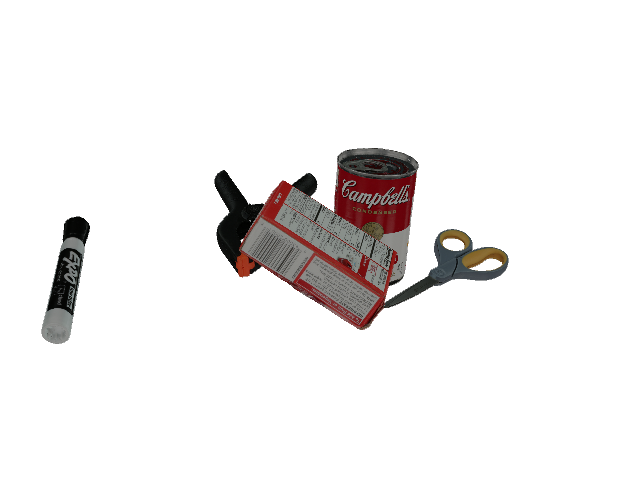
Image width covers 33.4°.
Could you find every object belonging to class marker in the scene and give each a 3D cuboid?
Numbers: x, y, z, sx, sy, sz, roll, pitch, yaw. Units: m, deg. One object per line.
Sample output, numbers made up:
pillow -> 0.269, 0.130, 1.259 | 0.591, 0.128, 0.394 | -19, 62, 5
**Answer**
marker -> -0.176, 0.024, 0.744 | 0.020, 0.020, 0.121 | 0, 39, -4

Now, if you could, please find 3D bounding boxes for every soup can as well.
soup can -> 0.043, -0.020, 0.903 | 0.068, 0.102, 0.068 | 4, 24, -2

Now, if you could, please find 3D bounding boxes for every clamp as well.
clamp -> -0.062, -0.026, 1.201 | 0.120, 0.039, 0.171 | -8, 42, 4

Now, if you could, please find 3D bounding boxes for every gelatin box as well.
gelatin box -> 0.000, 0.008, 0.643 | 0.089, 0.030, 0.073 | 33, 21, -4

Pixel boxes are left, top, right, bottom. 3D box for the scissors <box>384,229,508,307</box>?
scissors -> 0.126, 0.028, 1.209 | 0.201, 0.016, 0.096 | -11, 41, -33
